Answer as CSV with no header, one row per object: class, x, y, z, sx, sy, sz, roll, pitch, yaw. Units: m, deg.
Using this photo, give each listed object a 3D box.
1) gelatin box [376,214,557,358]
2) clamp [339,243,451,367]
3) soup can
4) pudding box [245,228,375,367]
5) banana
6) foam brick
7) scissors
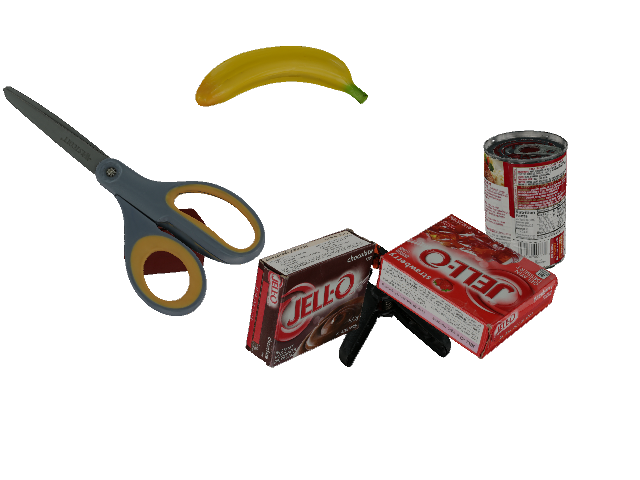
gelatin box,0.092,0.026,0.676,0.089,0.030,0.073,34,45,31
clamp,0.082,0.072,1.190,0.120,0.171,0.039,5,-43,-2
soup can,0.172,-0.033,0.892,0.068,0.102,0.068,-5,25,2
pudding box,-0.008,0.047,0.908,0.039,0.090,0.113,31,35,32
banana,-0.044,-0.172,1.105,0.197,0.070,0.037,-7,-41,-28
foam brick,-0.163,0.001,1.114,0.078,0.051,0.053,-5,23,-18
scissors,-0.133,-0.022,0.670,0.202,0.096,0.016,23,-15,9
